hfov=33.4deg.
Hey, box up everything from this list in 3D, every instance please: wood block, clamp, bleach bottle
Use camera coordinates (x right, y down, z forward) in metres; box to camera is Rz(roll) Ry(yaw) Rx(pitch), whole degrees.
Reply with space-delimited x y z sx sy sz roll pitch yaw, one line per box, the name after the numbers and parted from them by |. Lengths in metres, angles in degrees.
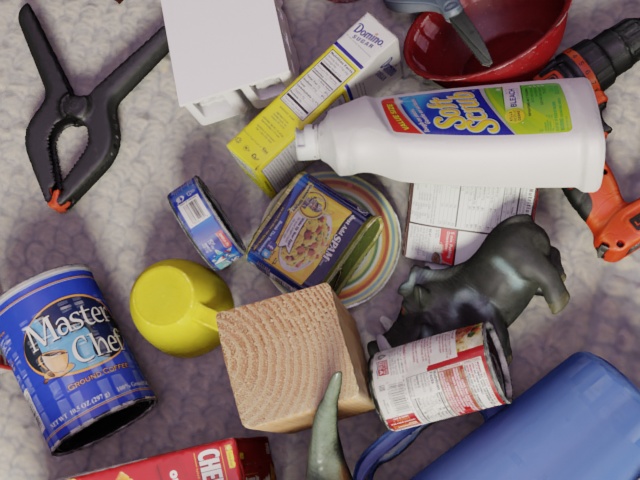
-0.012 0.104 0.874 0.091 0.206 0.090 -16 77 3 | wood block
-0.242 -0.133 1.040 0.164 0.036 0.210 15 81 10 | clamp
0.105 -0.084 0.900 0.251 0.068 0.102 -3 46 5 | bleach bottle

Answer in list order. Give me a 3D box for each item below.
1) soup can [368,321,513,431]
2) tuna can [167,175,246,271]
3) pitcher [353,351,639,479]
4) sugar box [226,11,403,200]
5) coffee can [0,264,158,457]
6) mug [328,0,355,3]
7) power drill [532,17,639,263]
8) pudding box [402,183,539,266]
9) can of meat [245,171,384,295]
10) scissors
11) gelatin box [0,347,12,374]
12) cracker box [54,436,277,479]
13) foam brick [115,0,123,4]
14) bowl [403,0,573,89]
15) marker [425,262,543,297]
0.098 0.112 0.866 0.102 0.068 0.068 -18 76 17 | soup can
-0.103 -0.015 0.973 0.034 0.086 0.086 -33 76 1 | tuna can
0.155 0.197 0.878 0.242 0.145 0.149 -40 112 -6 | pitcher
-0.001 -0.121 0.979 0.048 0.093 0.176 43 86 14 | sugar box
-0.222 0.107 0.954 0.103 0.103 0.140 -30 77 0 | coffee can
0.031 -0.286 1.014 0.117 0.081 0.093 -1 78 7 | mug
0.261 -0.089 0.958 0.184 0.057 0.188 -34 73 3 | power drill
0.133 -0.021 0.947 0.113 0.039 0.090 8 113 8 | pudding box
-0.006 0.001 0.950 0.084 0.057 0.102 34 84 14 | can of meat
0.102 -0.206 0.974 0.096 0.016 0.201 -18 43 19 | scissors
-0.315 0.085 0.977 0.030 0.089 0.073 -16 77 6 | gelatin box
-0.151 0.221 0.890 0.214 0.164 0.072 -14 79 4 | cracker box
-0.198 -0.285 1.058 0.051 0.053 0.078 43 87 13 | foam brick
0.159 -0.182 0.967 0.162 0.055 0.162 -21 40 18 | bowl
0.154 0.035 0.963 0.121 0.020 0.020 9 79 9 | marker
